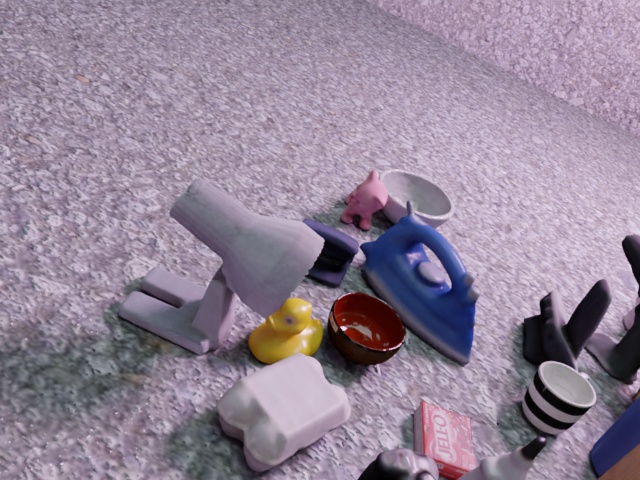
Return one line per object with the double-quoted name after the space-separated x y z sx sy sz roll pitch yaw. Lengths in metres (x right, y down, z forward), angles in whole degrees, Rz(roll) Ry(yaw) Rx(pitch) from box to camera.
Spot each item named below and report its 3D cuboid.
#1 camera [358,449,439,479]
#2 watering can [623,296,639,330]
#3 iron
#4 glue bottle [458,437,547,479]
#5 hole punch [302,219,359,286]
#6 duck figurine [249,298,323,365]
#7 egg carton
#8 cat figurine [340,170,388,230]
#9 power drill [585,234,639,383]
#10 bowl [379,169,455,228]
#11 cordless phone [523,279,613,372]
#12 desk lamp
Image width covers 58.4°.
0.059 0.280 0.586 0.137 0.101 0.143 17 35 -11 "camera"
0.704 0.119 1.122 0.173 0.194 0.100 -2 42 -33 "watering can"
0.183 0.060 0.923 0.119 0.141 0.257 -9 46 -39 "iron"
0.193 0.265 0.624 0.078 0.173 0.037 14 35 -15 "glue bottle"
0.009 0.003 0.936 0.108 0.091 0.101 24 34 -1 "hole punch"
-0.036 0.114 0.763 0.105 0.086 0.077 -2 42 -34 "duck figurine"
-0.040 0.196 0.665 0.151 0.069 0.107 -17 51 -44 "egg carton"
0.091 -0.085 1.083 0.067 0.117 0.128 21 34 -5 "cat figurine"
0.561 0.135 0.998 0.076 0.208 0.229 -2 42 -33 "power drill"
0.181 -0.068 1.155 0.168 0.074 0.167 17 35 -12 "bowl"
0.424 0.123 0.949 0.094 0.185 0.147 23 34 -2 "cordless phone"
-0.120 0.038 0.699 0.203 0.213 0.118 24 34 -1 "desk lamp"
